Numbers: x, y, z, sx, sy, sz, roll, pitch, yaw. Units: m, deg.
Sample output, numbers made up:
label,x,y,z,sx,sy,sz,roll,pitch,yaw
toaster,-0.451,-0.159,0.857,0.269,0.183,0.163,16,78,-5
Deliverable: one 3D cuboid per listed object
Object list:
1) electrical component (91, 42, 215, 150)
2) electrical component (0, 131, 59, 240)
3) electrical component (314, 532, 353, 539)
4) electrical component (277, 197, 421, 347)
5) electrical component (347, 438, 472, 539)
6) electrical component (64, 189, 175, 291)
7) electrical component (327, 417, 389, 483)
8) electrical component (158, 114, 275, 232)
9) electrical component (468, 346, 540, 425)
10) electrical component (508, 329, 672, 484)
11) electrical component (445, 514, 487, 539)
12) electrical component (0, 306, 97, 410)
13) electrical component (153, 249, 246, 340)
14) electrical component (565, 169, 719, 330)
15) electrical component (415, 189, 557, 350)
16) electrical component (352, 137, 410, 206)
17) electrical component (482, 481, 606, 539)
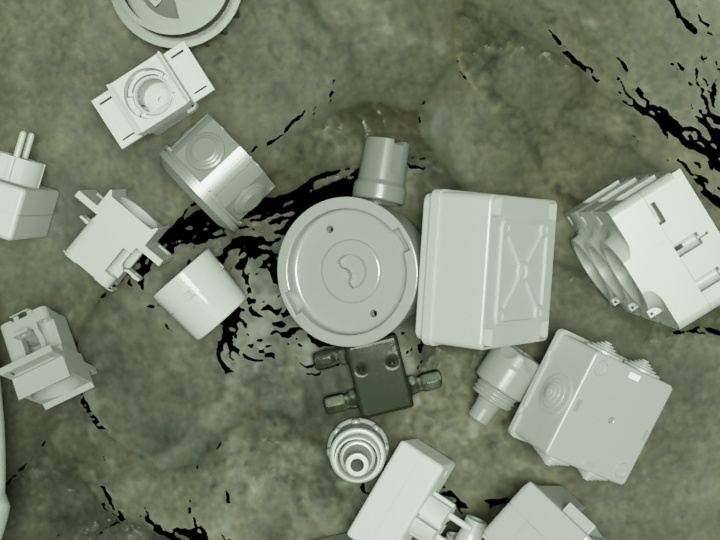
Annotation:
label,x,y,z,sx,sy,sz,roll,pitch,yaw
electrical component,-0.150,-0.127,0.795,0.081,0.064,0.042,-32,91,2
electrical component,-0.255,-0.065,0.790,0.047,0.083,0.075,17,93,0
electrical component,-0.042,0.245,0.817,0.096,0.061,0.061,-12,93,1
electrical component,0.000,0.000,0.798,0.108,0.060,0.108,1,93,20
electrical component,0.047,0.182,0.809,0.076,0.047,0.083,31,93,17
electrical component,-0.185,-0.023,0.813,0.081,0.042,0.063,41,95,-1
electrical component,-0.002,0.140,0.810,0.048,0.062,0.048,0,93,1
electrical component,-0.105,-0.071,0.791,0.051,0.080,0.080,-44,92,-2
electrical component,0.106,0.088,0.815,0.043,0.043,0.062,33,95,-1
electrical component,0.172,0.103,0.795,0.100,0.048,0.099,24,93,-29
electrical component,0.078,0.219,0.823,0.043,0.043,0.062,22,92,-1
electrical component,-0.236,0.064,0.805,0.042,0.081,0.063,-24,70,1
electrical component,-0.119,0.019,0.809,0.055,0.055,0.047,-41,96,3
electrical component,0.199,-0.014,0.755,0.062,0.150,0.089,-32,92,1
electrical component,0.093,-0.001,0.774,0.056,0.109,0.108,6,94,35
electrical component,0.017,-0.074,0.809,0.040,0.040,0.046,9,88,0
electrical component,0.143,0.198,0.800,0.062,0.096,0.061,42,93,27
